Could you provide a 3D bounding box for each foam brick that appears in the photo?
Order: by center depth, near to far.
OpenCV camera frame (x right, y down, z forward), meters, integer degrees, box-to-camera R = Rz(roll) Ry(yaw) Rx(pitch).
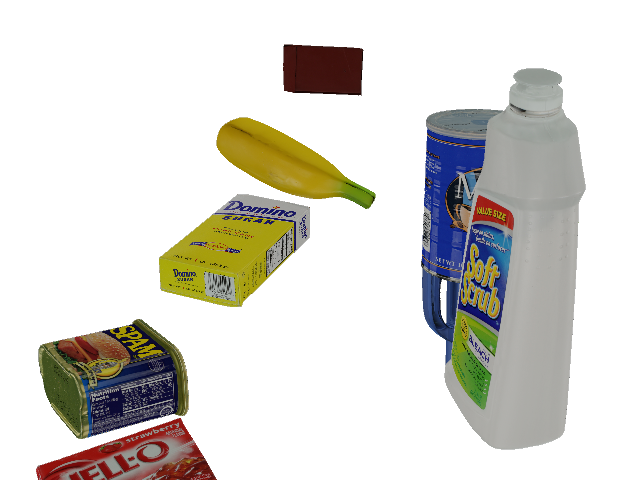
[{"bbox_3d":[0.002,-0.186,1.164,0.078,0.051,0.053,0,11,-16],"label":"foam brick"}]

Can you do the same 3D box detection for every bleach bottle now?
[{"bbox_3d":[0.127,0.009,0.689,0.068,0.251,0.103,-8,31,-12],"label":"bleach bottle"}]

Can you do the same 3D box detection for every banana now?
[{"bbox_3d":[-0.038,-0.060,0.772,0.069,0.037,0.198,37,-2,-34],"label":"banana"}]

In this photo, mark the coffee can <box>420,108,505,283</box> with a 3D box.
[{"bbox_3d":[0.146,-0.042,0.981,0.103,0.140,0.103,0,18,0],"label":"coffee can"}]

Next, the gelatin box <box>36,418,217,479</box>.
[{"bbox_3d":[-0.106,0.141,0.593,0.089,0.030,0.073,-16,28,-20],"label":"gelatin box"}]

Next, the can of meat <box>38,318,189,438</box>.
[{"bbox_3d":[-0.161,0.105,0.820,0.083,0.057,0.102,-12,20,-30],"label":"can of meat"}]

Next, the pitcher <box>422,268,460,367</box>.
[{"bbox_3d":[0.207,0.077,1.323,0.149,0.243,0.144,7,20,15],"label":"pitcher"}]

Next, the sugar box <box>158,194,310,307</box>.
[{"bbox_3d":[-0.087,0.006,1.132,0.093,0.048,0.176,12,31,20],"label":"sugar box"}]
